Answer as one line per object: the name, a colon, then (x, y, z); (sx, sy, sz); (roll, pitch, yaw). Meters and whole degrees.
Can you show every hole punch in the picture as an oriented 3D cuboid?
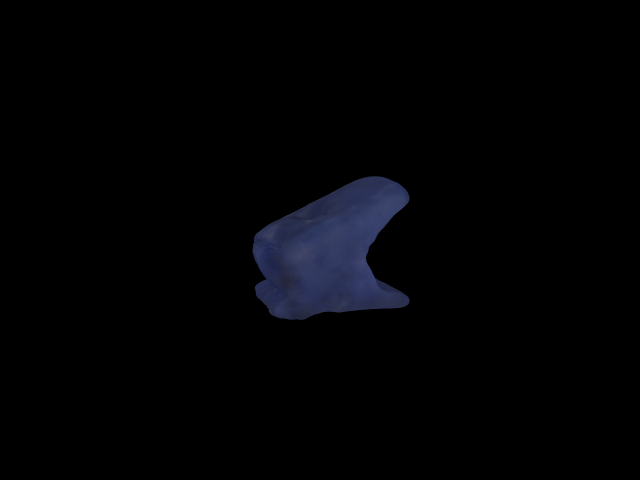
hole punch: (0.004, 0.001, 0.400); (0.101, 0.091, 0.108); (-2, 7, -18)
